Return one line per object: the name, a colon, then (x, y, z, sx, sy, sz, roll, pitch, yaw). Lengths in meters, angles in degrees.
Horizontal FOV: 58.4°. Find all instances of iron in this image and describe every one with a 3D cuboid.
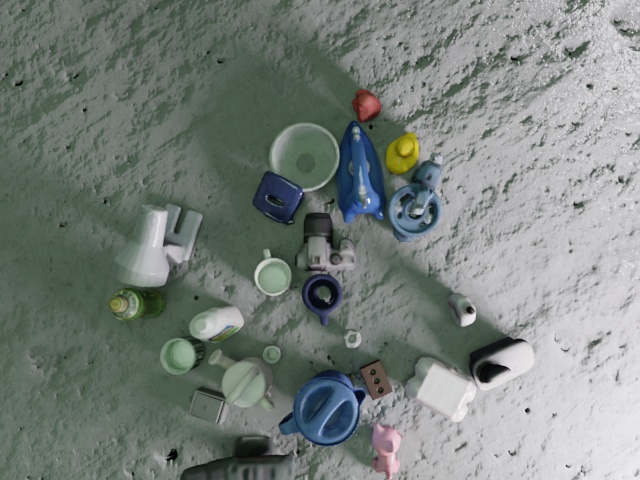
iron: (0.090, -0.175, 1.334, 0.118, 0.141, 0.258, -7, 83, 2)

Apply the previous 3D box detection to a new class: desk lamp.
desk lamp: (-0.370, 0.006, 1.299, 0.118, 0.213, 0.203, 17, 85, 5)

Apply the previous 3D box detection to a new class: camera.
camera: (0.012, 0.005, 1.339, 0.143, 0.101, 0.137, -1, 84, 3)

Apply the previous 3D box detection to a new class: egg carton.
egg carton: (0.275, 0.339, 1.306, 0.150, 0.069, 0.107, 27, 86, 5)

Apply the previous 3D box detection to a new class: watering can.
watering can: (-0.172, 0.314, 1.266, 0.172, 0.194, 0.101, 20, 85, 5)

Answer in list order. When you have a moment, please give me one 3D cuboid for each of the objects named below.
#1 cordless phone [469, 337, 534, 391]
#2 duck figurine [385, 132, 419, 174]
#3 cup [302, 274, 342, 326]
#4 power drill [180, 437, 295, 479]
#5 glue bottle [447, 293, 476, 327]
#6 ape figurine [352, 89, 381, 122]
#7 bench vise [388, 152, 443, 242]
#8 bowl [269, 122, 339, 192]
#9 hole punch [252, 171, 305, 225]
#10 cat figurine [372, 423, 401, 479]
cordless phone: (0.409, 0.275, 1.249, 0.147, 0.185, 0.094, -28, 83, -1)
duck figurine: (0.197, -0.210, 1.362, 0.077, 0.086, 0.104, 29, 86, 6)
cup: (0.008, 0.139, 1.327, 0.091, 0.095, 0.118, -6, 83, 2)
power drill: (-0.164, 0.488, 1.239, 0.229, 0.208, 0.076, -4, 83, 2)
glue bottle: (0.321, 0.155, 1.272, 0.037, 0.173, 0.078, -24, 83, 0)
ape figurine: (0.110, -0.327, 1.375, 0.076, 0.092, 0.078, 15, 85, 4)
bench vise: (0.216, -0.105, 1.282, 0.121, 0.220, 0.207, 5, 84, 3)
bowl: (-0.035, -0.193, 1.375, 0.167, 0.075, 0.167, 0, 84, 3)
hole punch: (-0.098, -0.098, 1.360, 0.108, 0.091, 0.101, 27, 86, 5)
cat figurine: (0.148, 0.466, 1.274, 0.067, 0.118, 0.128, -4, 84, 3)
